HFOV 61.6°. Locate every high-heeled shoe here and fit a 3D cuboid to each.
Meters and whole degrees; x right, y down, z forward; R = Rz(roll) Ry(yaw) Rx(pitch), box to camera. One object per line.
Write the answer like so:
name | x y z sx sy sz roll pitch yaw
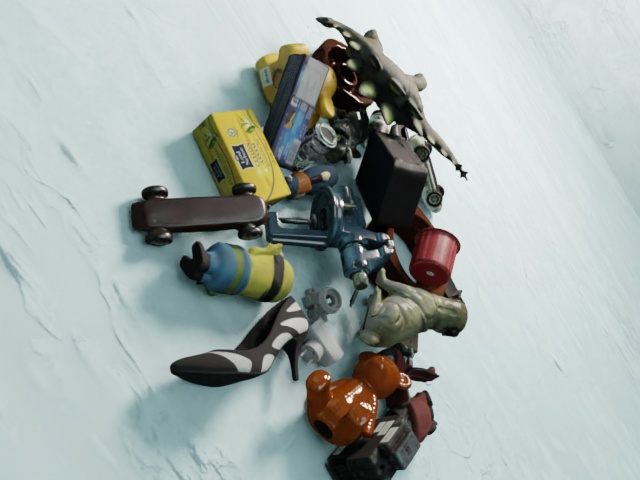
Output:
high-heeled shoe | -0.110 0.139 0.800 0.248 0.086 0.145 16 55 -44

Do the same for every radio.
radio | 0.137 -0.126 1.072 0.073 0.131 0.230 11 26 -14

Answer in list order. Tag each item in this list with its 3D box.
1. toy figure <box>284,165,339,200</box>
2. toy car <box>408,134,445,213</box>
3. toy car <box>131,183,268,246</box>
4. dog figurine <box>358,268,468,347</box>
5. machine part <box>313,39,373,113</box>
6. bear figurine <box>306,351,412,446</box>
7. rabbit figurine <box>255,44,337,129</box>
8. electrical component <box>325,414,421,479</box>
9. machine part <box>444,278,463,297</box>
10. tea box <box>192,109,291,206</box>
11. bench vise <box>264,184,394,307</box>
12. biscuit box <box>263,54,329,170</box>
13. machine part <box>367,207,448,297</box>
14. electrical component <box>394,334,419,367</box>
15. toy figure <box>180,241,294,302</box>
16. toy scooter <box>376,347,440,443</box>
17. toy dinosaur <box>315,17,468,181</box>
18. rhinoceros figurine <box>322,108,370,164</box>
toy figure | -0.028 -0.108 1.018 0.154 0.064 0.058 -23 67 -44
toy car | 0.261 -0.161 1.318 0.073 0.056 0.201 -52 126 -63
toy car | -0.179 -0.038 0.815 0.202 0.053 0.089 -6 76 -20
dog figurine | 0.177 0.152 0.983 0.191 0.121 0.172 18 50 5
machine part | 0.052 -0.376 1.247 0.179 0.056 0.179 22 54 -35
bear figurine | 0.071 0.240 0.882 0.120 0.131 0.196 36 49 26
rabbit figurine | -0.022 -0.314 1.092 0.173 0.122 0.162 -20 89 -49
electrical component | 0.090 0.336 0.854 0.115 0.134 0.058 -35 96 -46
machine part | 0.293 0.112 1.246 0.084 0.039 0.138 -30 93 -43
tea box | -0.134 -0.132 0.923 0.098 0.068 0.169 -25 89 -49
bench vise | 0.002 -0.008 0.955 0.240 0.129 0.223 5 63 -21
biscuit box | -0.053 -0.233 0.986 0.059 0.063 0.202 19 94 -36
machine part | 0.182 0.036 1.139 0.201 0.087 0.201 50 42 -14
electrical component | 0.172 0.193 1.076 0.078 0.045 0.102 37 47 -24
toy figure | -0.122 0.051 0.831 0.180 0.082 0.089 10 66 -45
toy scooter | 0.175 0.289 1.002 0.135 0.075 0.184 5 63 -33
toy dinosaur | 0.165 -0.316 1.172 0.471 0.105 0.198 41 32 -9
rhinoceros figurine | 0.052 -0.219 1.145 0.190 0.073 0.112 -52 140 -57
